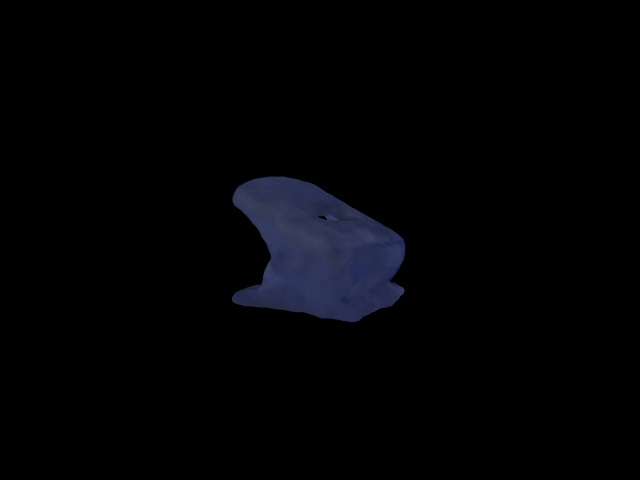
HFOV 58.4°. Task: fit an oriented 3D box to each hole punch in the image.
[{"bbox_3d":[0.004,0.001,0.400,0.100,0.091,0.109,4,7,30],"label":"hole punch"}]
